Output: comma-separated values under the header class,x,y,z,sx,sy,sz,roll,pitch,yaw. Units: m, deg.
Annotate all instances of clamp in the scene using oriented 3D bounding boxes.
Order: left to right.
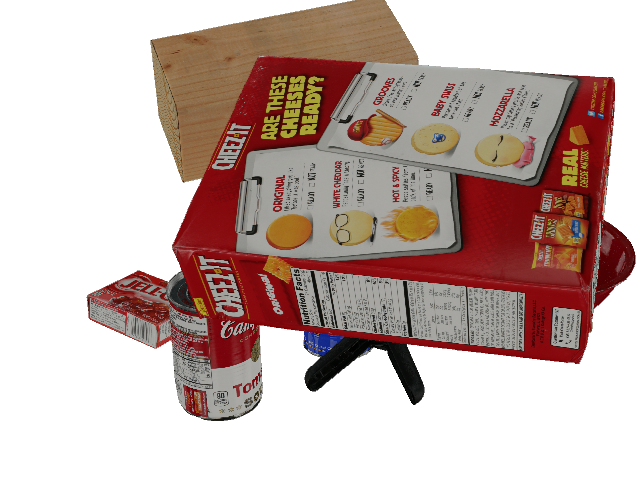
class,x,y,z,sx,sy,sz,roll,pitch,yaw
clamp,0.068,0.100,1.098,0.120,0.171,0.039,16,-39,18

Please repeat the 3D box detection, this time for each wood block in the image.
class,x,y,z,sx,sy,sz,roll,pitch,yaw
wood block,-0.031,-0.130,0.911,0.206,0.090,0.091,-14,-37,-13

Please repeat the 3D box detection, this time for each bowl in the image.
class,x,y,z,sx,sy,sz,roll,pitch,yaw
bowl,0.177,0.025,0.894,0.162,0.055,0.162,1,30,-1

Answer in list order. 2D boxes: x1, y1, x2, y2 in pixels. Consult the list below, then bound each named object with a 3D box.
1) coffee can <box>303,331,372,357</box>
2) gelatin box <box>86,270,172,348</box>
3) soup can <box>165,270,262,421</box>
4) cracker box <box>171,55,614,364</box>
class,x,y,z,sx,sy,sz,roll,pitch,yaw
coffee can,0.026,0.085,1.518,0.103,0.140,0.103,0,21,0
gelatin box,-0.165,0.063,1.016,0.089,0.030,0.073,19,28,28
soup can,-0.079,0.078,0.811,0.068,0.102,0.068,-1,29,0
cracker box,0.048,-0.023,0.595,0.214,0.164,0.072,5,-42,15
